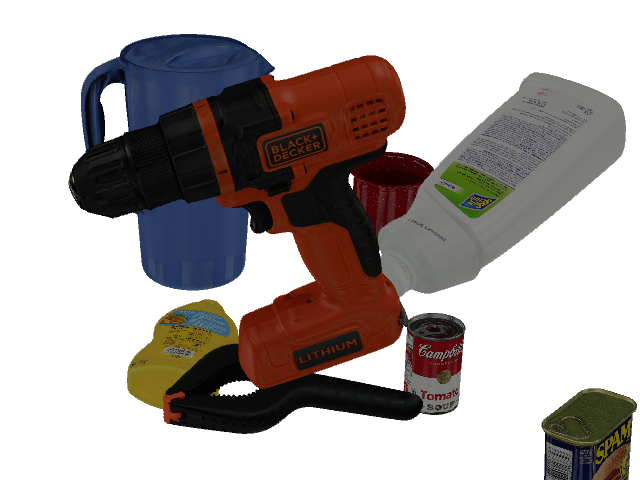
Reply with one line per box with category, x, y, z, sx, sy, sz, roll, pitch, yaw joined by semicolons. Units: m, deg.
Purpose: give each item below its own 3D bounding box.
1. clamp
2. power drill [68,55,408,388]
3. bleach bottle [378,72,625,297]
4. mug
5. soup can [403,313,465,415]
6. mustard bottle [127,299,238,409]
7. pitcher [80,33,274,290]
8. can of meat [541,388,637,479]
clamp;-0.028;0.121;0.906;0.209;0.036;0.165;-18;41;-27
power drill;-0.031;-0.002;0.610;0.184;0.187;0.057;-17;40;-4
bleach bottle;0.123;-0.037;0.813;0.250;0.068;0.103;-37;44;-28
mug;0.088;-0.043;1.181;0.117;0.081;0.093;-4;29;-11
soup can;0.133;0.146;1.262;0.068;0.102;0.068;1;22;-1
mustard bottle;-0.144;0.117;1.199;0.096;0.058;0.191;8;25;7
pitcher;-0.139;-0.076;1.064;0.149;0.243;0.144;13;27;21
can of meat;0.248;0.198;0.989;0.058;0.084;0.101;14;26;39
